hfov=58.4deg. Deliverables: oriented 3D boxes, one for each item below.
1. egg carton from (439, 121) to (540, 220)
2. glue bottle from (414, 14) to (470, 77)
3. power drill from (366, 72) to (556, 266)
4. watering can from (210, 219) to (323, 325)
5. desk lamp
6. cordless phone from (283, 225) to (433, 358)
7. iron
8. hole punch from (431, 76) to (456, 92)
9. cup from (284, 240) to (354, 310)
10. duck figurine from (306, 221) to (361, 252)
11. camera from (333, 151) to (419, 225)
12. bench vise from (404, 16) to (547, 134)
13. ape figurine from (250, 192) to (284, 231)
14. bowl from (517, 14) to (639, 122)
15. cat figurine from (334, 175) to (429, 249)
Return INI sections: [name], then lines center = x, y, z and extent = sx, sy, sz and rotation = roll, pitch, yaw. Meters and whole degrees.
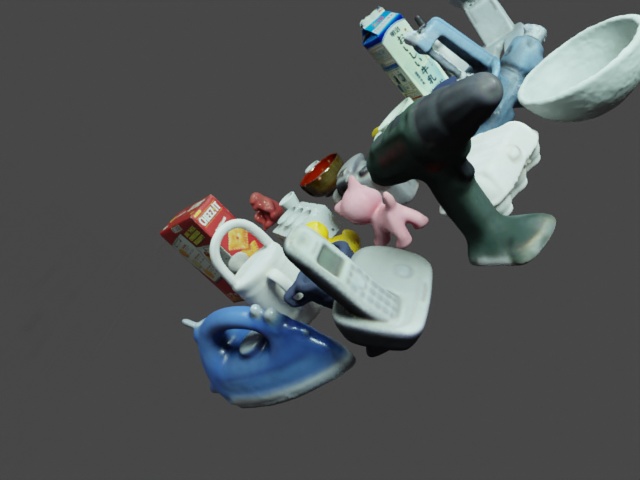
[egg carton]
center = 0.220, -0.087, 0.741
extent = 0.107, 0.069, 0.150
rotation = -15, 33, 55
[glue bottle]
center = 0.251, -0.395, 1.188
extent = 0.037, 0.173, 0.078
rotation = -44, 19, -2
[power drill]
center = 0.154, -0.068, 0.614
extent = 0.076, 0.209, 0.229
rotation = -51, 20, -21
[watering can]
center = -0.094, 0.052, 0.887
extent = 0.172, 0.194, 0.101
rotation = -22, 28, 48
[desk lamp]
center = 0.324, -0.482, 1.163
extent = 0.117, 0.214, 0.203
rotation = -30, 23, 34
[cordless phone]
center = 0.044, 0.031, 0.663
extent = 0.094, 0.185, 0.147
rotation = -31, 22, 32
[iron]
center = -0.082, 0.134, 0.766
extent = 0.257, 0.142, 0.119
rotation = -23, 27, 46
[hole punch]
center = 0.229, -0.218, 0.975
extent = 0.108, 0.091, 0.101
rotation = -14, 35, 56
[cup]
center = 0.019, 0.071, 0.773
extent = 0.117, 0.095, 0.091
rotation = -39, 19, 13
[duck figurine]
center = 0.009, 0.003, 0.954
extent = 0.104, 0.086, 0.077
rotation = -30, 23, 35
[camera]
center = 0.099, -0.116, 1.007
extent = 0.142, 0.101, 0.137
rotation = -24, 27, 45
[bench vise]
center = 0.232, -0.258, 0.853
extent = 0.208, 0.220, 0.121
rotation = -50, 20, -18
[ape figurine]
center = -0.141, -0.080, 1.437
extent = 0.076, 0.092, 0.077
rotation = -50, 20, -19
[bowl]
center = 0.345, -0.204, 0.731
extent = 0.167, 0.075, 0.167
rotation = -38, 19, 16
[cat figurine]
center = 0.082, -0.048, 0.865
extent = 0.067, 0.118, 0.127
rotation = -50, 20, -18
